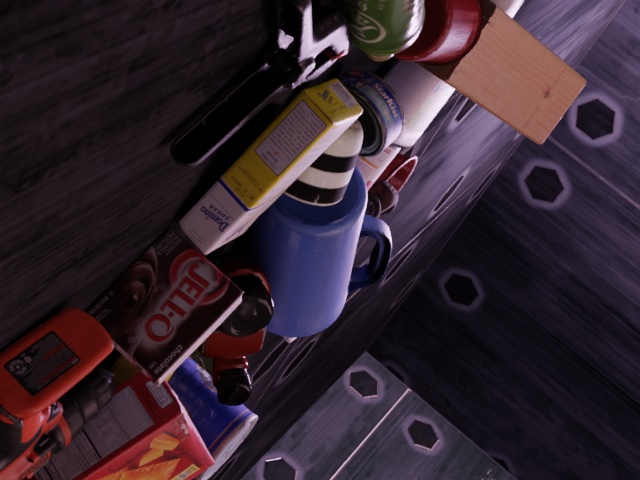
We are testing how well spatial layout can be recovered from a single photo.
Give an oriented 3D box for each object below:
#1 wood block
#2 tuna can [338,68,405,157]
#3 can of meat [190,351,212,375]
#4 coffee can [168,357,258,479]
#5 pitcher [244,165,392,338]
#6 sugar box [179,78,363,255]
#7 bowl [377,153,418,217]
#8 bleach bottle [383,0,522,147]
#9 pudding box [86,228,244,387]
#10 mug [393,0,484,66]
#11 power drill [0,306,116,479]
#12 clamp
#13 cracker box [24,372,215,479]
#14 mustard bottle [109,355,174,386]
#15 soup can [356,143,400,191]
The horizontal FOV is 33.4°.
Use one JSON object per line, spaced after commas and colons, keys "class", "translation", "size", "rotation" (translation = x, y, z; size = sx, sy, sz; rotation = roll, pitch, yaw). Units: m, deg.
{"class": "wood block", "translation": [0.185, -0.188, 1.137], "size": [0.205, 0.090, 0.091], "rotation": [22, 107, -49]}
{"class": "tuna can", "translation": [0.041, -0.126, 1.066], "size": [0.033, 0.086, 0.086], "rotation": [-42, 168, -32]}
{"class": "can of meat", "translation": [-0.126, 0.131, 1.379], "size": [0.083, 0.057, 0.102], "rotation": [-45, 170, -44]}
{"class": "coffee can", "translation": [-0.157, 0.197, 1.229], "size": [0.102, 0.140, 0.103], "rotation": [-48, 170, -11]}
{"class": "pitcher", "translation": [-0.008, 0.001, 1.184], "size": [0.149, 0.145, 0.243], "rotation": [-46, 167, -26]}
{"class": "sugar box", "translation": [-0.044, -0.066, 0.952], "size": [0.176, 0.048, 0.093], "rotation": [-41, 178, 24]}
{"class": "bowl", "translation": [0.063, -0.069, 1.474], "size": [0.162, 0.055, 0.162], "rotation": [-48, 170, -11]}
{"class": "bleach bottle", "translation": [0.150, -0.221, 1.203], "size": [0.251, 0.068, 0.102], "rotation": [-51, 163, 15]}
{"class": "pudding box", "translation": [-0.137, 0.060, 0.948], "size": [0.113, 0.090, 0.039], "rotation": [-47, 170, -16]}
{"class": "mug", "translation": [0.088, -0.207, 1.008], "size": [0.117, 0.093, 0.081], "rotation": [-14, -177, 28]}
{"class": "power drill", "translation": [-0.231, 0.136, 0.909], "size": [0.184, 0.057, 0.188], "rotation": [-42, 167, -40]}
{"class": "clamp", "translation": [-0.034, -0.133, 0.844], "size": [0.165, 0.036, 0.209], "rotation": [-48, 175, 22]}
{"class": "cracker box", "translation": [-0.221, 0.238, 1.069], "size": [0.213, 0.072, 0.164], "rotation": [-34, 152, -13]}
{"class": "mustard bottle", "translation": [-0.205, 0.164, 1.132], "size": [0.192, 0.058, 0.096], "rotation": [-53, 172, 21]}
{"class": "soup can", "translation": [0.037, -0.087, 1.245], "size": [0.102, 0.068, 0.068], "rotation": [-52, 170, 12]}
